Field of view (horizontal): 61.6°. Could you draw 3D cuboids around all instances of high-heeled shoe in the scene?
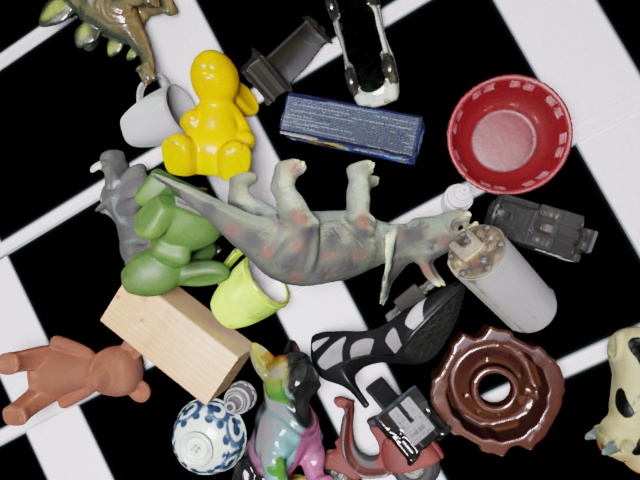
[{"bbox_3d":[0.084,0.117,0.748,0.248,0.086,0.145,-51,47,16],"label":"high-heeled shoe"}]

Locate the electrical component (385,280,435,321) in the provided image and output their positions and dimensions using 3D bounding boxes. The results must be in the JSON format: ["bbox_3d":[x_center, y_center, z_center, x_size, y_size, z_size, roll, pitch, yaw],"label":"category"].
[{"bbox_3d":[0.144,0.100,0.787,0.094,0.021,0.063,-40,84,9],"label":"electrical component"}]

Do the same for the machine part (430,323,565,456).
[{"bbox_3d":[0.244,0.206,0.753,0.179,0.056,0.179,0,91,10],"label":"machine part"}]

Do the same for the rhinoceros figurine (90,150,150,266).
[{"bbox_3d":[-0.296,-0.051,0.849,0.112,0.073,0.190,-16,90,21],"label":"rhinoceros figurine"}]

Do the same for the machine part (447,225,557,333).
[{"bbox_3d":[0.238,0.053,0.690,0.079,0.079,0.243,-46,126,8],"label":"machine part"}]

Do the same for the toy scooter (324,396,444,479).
[{"bbox_3d":[0.080,0.287,0.779,0.184,0.075,0.135,-13,84,14],"label":"toy scooter"}]

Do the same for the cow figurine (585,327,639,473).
[{"bbox_3d":[0.420,0.211,0.706,0.127,0.085,0.194,-5,93,5],"label":"cow figurine"}]

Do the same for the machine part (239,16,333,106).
[{"bbox_3d":[-0.049,-0.271,0.798,0.139,0.039,0.084,-41,120,1],"label":"machine part"}]

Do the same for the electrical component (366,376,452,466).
[{"bbox_3d":[0.112,0.235,0.733,0.075,0.047,0.119,-31,64,-13],"label":"electrical component"}]

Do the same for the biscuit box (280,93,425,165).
[{"bbox_3d":[0.048,-0.161,0.782,0.203,0.059,0.062,14,92,11],"label":"biscuit box"}]

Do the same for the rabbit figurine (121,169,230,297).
[{"bbox_3d":[-0.208,0.008,0.757,0.170,0.159,0.121,-54,43,20],"label":"rabbit figurine"}]

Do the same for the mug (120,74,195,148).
[{"bbox_3d":[-0.257,-0.194,0.831,0.107,0.081,0.109,-19,92,20],"label":"mug"}]

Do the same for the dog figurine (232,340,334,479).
[{"bbox_3d":[-0.064,0.260,0.787,0.191,0.108,0.219,-32,61,45],"label":"dog figurine"}]

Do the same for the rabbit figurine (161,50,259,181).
[{"bbox_3d":[-0.141,-0.182,0.770,0.122,0.162,0.173,6,114,12],"label":"rabbit figurine"}]

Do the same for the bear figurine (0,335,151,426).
[{"bbox_3d":[-0.376,0.215,0.838,0.196,0.132,0.120,-1,96,17],"label":"bear figurine"}]

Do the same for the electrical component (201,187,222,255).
[{"bbox_3d":[-0.181,-0.035,0.838,0.102,0.045,0.078,34,126,11],"label":"electrical component"}]

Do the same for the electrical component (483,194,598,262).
[{"bbox_3d":[0.288,-0.014,0.710,0.134,0.115,0.058,19,95,11],"label":"electrical component"}]

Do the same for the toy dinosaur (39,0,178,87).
[{"bbox_3d":[-0.371,-0.431,0.838,0.199,0.105,0.471,-29,81,13],"label":"toy dinosaur"}]

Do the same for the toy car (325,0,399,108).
[{"bbox_3d":[0.062,-0.290,0.780,0.074,0.056,0.201,-15,87,17],"label":"toy car"}]

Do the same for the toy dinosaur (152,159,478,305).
[{"bbox_3d":[-0.006,-0.003,0.712,0.405,0.131,0.192,-4,80,-13],"label":"toy dinosaur"}]
